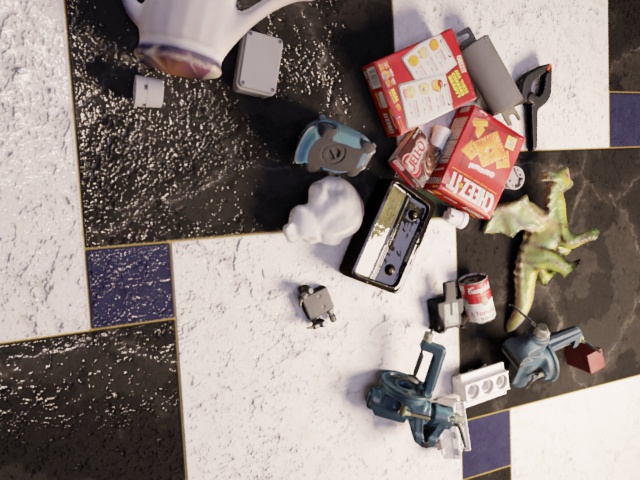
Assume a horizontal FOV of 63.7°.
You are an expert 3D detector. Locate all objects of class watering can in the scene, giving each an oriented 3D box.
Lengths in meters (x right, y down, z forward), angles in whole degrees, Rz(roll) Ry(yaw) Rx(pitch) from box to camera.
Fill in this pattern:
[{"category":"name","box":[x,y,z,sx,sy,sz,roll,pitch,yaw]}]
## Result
[{"category":"watering can","box":[-0.191,-0.393,0.918,0.348,0.104,0.224,12,90,-1]}]

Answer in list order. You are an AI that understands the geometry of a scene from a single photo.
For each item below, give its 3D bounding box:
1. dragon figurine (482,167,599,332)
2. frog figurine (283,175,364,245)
[{"category":"dragon figurine","box":[0.501,0.005,1.253,0.242,0.122,0.409,36,94,-2]},{"category":"frog figurine","box":[0.003,-0.052,1.031,0.161,0.124,0.135,-24,122,-30]}]
